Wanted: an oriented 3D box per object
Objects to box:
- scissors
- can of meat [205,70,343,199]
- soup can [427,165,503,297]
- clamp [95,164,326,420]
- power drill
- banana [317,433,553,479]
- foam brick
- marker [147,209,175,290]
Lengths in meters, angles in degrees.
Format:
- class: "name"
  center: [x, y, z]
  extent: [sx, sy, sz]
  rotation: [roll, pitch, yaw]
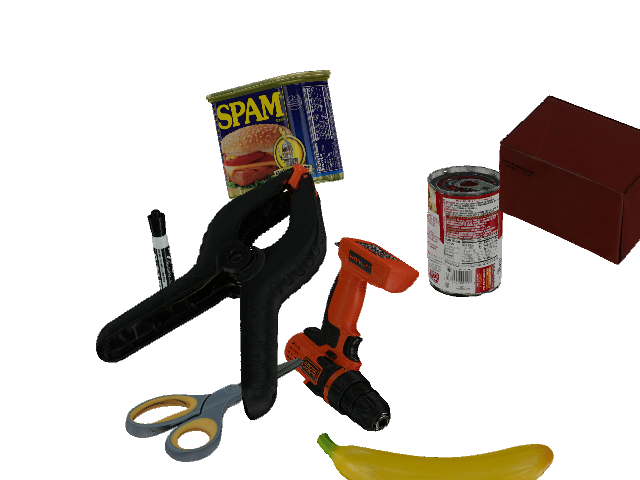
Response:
- class: "scissors"
  center: [-0.081, 0.157, 0.998]
  extent: [0.201, 0.016, 0.096]
  rotation: [-11, 33, -29]
- class: "can of meat"
  center: [-0.034, -0.081, 0.829]
  extent: [0.102, 0.084, 0.057]
  rotation: [-7, 5, 40]
- class: "soup can"
  center: [0.130, -0.008, 0.960]
  extent: [0.068, 0.102, 0.068]
  rotation: [-3, 23, 1]
- class: "clamp"
  center: [-0.041, 0.028, 0.639]
  extent: [0.120, 0.171, 0.039]
  rotation: [28, -24, 26]
- class: "power drill"
  center: [0.043, 0.104, 1.231]
  extent: [0.057, 0.188, 0.185]
  rotation: [12, 16, -42]
- class: "banana"
  center: [0.097, 0.183, 0.860]
  extent: [0.197, 0.037, 0.069]
  rotation: [6, 38, -4]
- class: "foam brick"
  center: [0.143, -0.034, 0.581]
  extent: [0.078, 0.053, 0.051]
  rotation: [29, 55, 32]
- class: "marker"
  center: [-0.174, 0.022, 1.184]
  extent: [0.020, 0.121, 0.020]
  rotation: [-5, 25, 2]
